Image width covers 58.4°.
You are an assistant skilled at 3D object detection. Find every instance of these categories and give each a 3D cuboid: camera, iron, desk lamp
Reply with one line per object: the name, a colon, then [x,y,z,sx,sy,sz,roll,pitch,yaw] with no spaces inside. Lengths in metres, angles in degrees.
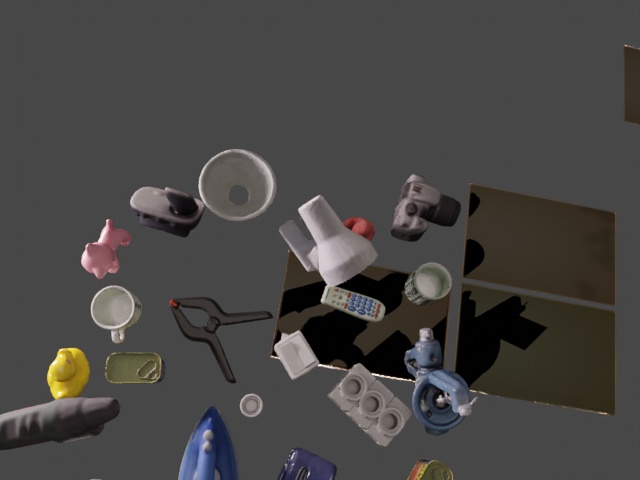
camera: [0.244,-0.067,1.296,0.137,0.100,0.143,18,72,-2]
iron: [-0.210,0.438,1.062,0.119,0.141,0.258,1,73,-7]
desk lamp: [0.011,0.004,1.183,0.118,0.213,0.203,-35,81,-16]

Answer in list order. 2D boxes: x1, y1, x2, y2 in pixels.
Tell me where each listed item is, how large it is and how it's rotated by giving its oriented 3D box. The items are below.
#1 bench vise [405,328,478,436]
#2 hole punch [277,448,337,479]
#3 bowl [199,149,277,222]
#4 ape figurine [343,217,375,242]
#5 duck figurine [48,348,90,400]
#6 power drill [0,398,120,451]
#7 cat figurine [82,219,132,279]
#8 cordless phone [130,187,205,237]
bench vise: [0.227,0.282,1.127,0.121,0.219,0.207,-25,78,-14]
hole punch: [-0.029,0.467,1.104,0.101,0.091,0.109,24,72,0]
bowl: [-0.180,-0.110,1.264,0.167,0.074,0.167,2,73,-7]
ape figurine: [0.090,-0.020,1.265,0.076,0.092,0.078,-12,75,-11]
duck figurine: [-0.493,0.259,1.105,0.077,0.086,0.104,3,73,-7]
power drill: [-0.458,0.323,1.026,0.230,0.208,0.075,-11,75,-11]
cat figurine: [-0.442,0.019,1.166,0.067,0.117,0.128,15,72,-3]
cordless phone: [-0.318,-0.083,1.179,0.147,0.185,0.094,13,72,-4]
